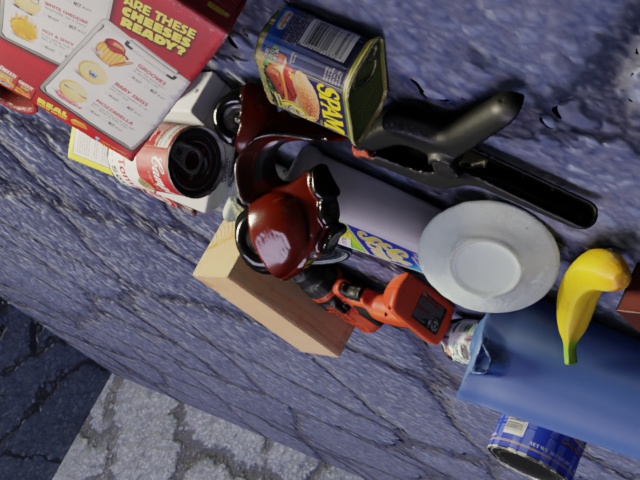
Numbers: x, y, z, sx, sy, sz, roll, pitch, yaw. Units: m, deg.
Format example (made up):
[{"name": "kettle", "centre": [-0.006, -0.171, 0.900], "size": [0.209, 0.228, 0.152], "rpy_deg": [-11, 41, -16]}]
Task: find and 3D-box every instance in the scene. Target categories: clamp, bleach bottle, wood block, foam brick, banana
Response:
[{"name": "clamp", "centre": [0.107, -0.076, 0.854], "size": [0.210, 0.036, 0.164], "rpy_deg": [16, 158, 36]}, {"name": "bleach bottle", "centre": [0.088, -0.008, 1.039], "size": [0.251, 0.068, 0.102], "rpy_deg": [22, 162, 11]}, {"name": "wood block", "centre": [-0.050, 0.064, 1.405], "size": [0.205, 0.090, 0.091], "rpy_deg": [38, 160, -29]}, {"name": "foam brick", "centre": [0.305, 0.061, 0.922], "size": [0.078, 0.051, 0.053], "rpy_deg": [37, 161, -30]}, {"name": "banana", "centre": [0.244, 0.047, 0.960], "size": [0.037, 0.069, 0.198], "rpy_deg": [-13, 154, -5]}]

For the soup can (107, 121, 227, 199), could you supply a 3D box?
[{"name": "soup can", "centre": [-0.147, -0.078, 1.013], "size": [0.102, 0.068, 0.068], "rpy_deg": [12, 157, 45]}]

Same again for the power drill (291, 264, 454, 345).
[{"name": "power drill", "centre": [0.057, 0.066, 1.308], "size": [0.184, 0.057, 0.188], "rpy_deg": [35, 165, -35]}]

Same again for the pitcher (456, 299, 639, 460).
[{"name": "pitcher", "centre": [0.274, 0.141, 1.105], "size": [0.243, 0.149, 0.145], "rpy_deg": [21, 147, 11]}]

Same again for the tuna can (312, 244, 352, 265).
[{"name": "tuna can", "centre": [-0.007, 0.001, 1.141], "size": [0.086, 0.034, 0.086], "rpy_deg": [0, 165, 0]}]

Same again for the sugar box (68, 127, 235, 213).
[{"name": "sugar box", "centre": [-0.174, -0.102, 1.110], "size": [0.176, 0.093, 0.048], "rpy_deg": [22, -157, 16]}]

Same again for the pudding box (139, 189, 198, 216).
[{"name": "pudding box", "centre": [-0.189, -0.078, 1.292], "size": [0.090, 0.039, 0.113], "rpy_deg": [24, 163, 10]}]

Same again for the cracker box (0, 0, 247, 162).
[{"name": "cracker box", "centre": [-0.172, -0.172, 0.853], "size": [0.164, 0.072, 0.214], "rpy_deg": [31, 144, -14]}]

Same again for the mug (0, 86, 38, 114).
[{"name": "mug", "centre": [-0.318, -0.191, 1.087], "size": [0.117, 0.081, 0.093], "rpy_deg": [19, 161, 24]}]

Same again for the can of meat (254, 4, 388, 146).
[{"name": "can of meat", "centre": [0.002, -0.129, 0.828], "size": [0.084, 0.057, 0.102], "rpy_deg": [26, 163, 15]}]

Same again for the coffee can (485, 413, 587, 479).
[{"name": "coffee can", "centre": [0.265, 0.200, 1.231], "size": [0.103, 0.140, 0.103], "rpy_deg": [25, 162, 8]}]
